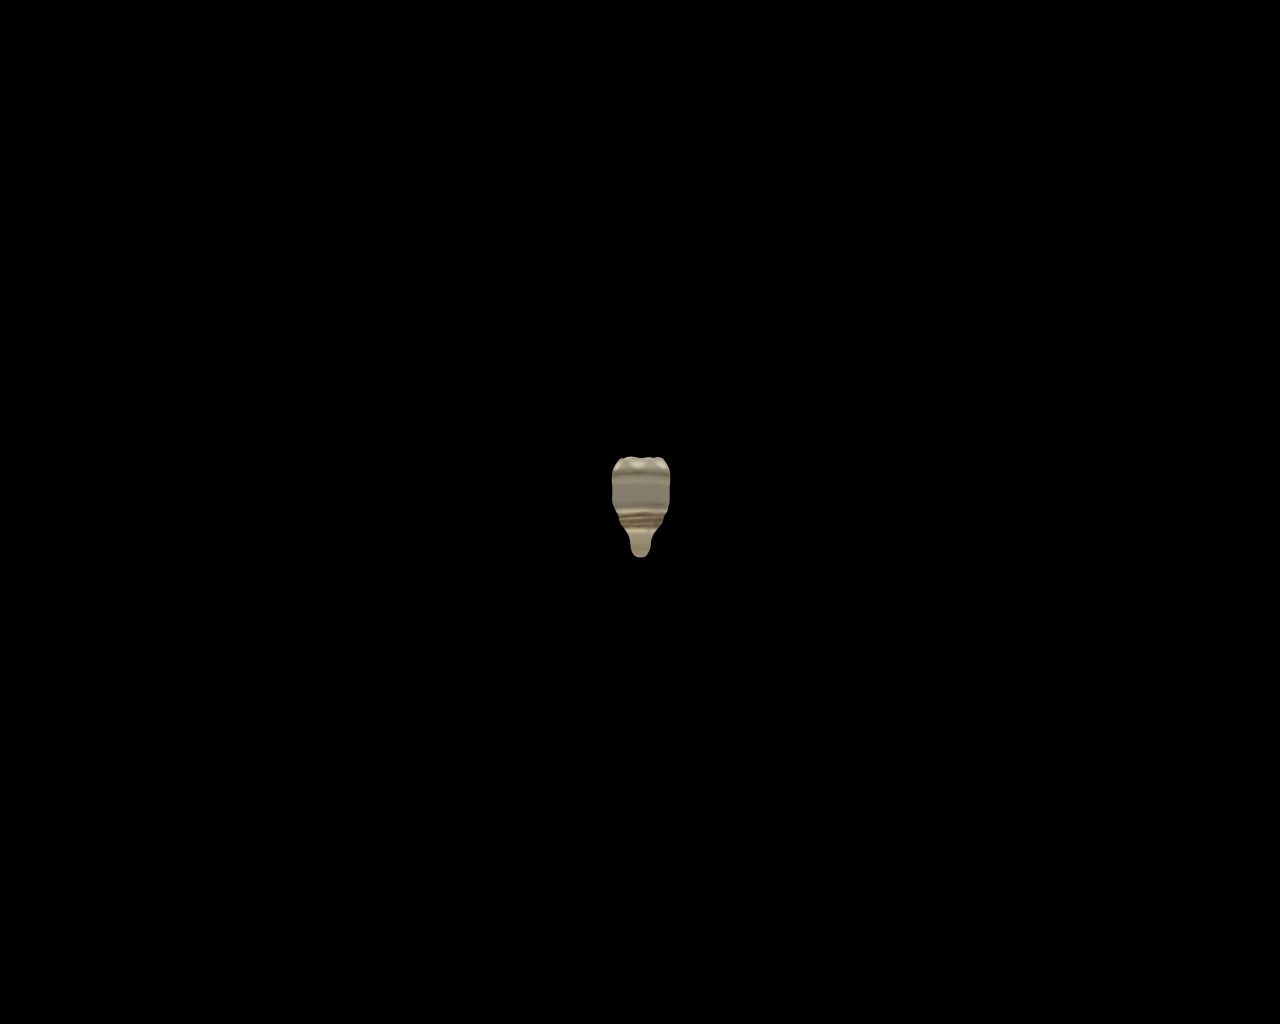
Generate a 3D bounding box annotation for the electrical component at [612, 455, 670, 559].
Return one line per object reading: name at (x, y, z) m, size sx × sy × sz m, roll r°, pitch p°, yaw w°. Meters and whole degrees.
electrical component at (0.001, -0.003, 0.650) m, size 0.035 × 0.061 × 0.035 m, roll 0°, pitch -4°, yaw 0°
